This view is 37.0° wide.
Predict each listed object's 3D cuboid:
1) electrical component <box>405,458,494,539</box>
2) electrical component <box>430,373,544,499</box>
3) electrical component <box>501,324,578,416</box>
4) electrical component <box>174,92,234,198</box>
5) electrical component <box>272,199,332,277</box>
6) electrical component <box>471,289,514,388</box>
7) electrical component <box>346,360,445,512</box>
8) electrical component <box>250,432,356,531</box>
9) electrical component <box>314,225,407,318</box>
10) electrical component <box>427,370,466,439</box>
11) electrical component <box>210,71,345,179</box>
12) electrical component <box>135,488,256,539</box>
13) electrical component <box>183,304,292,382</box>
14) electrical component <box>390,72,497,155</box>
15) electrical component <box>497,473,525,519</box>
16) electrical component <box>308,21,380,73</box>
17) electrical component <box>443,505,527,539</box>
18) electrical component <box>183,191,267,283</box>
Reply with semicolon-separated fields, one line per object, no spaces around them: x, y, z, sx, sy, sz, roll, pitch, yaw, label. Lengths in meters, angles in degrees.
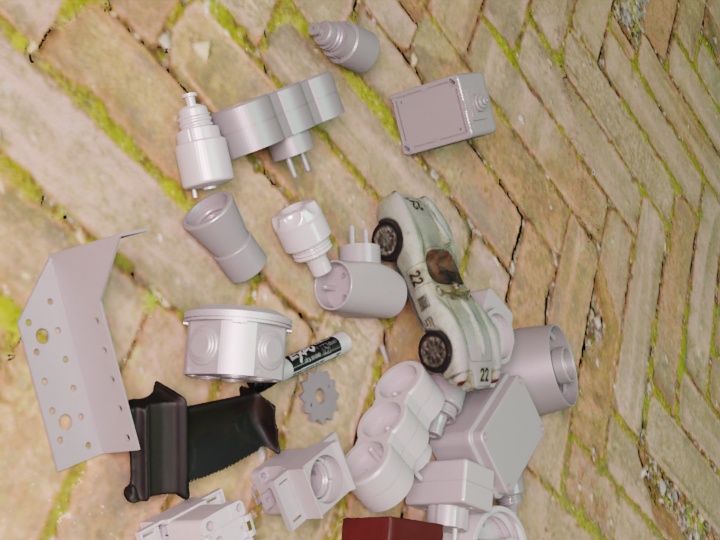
0.080;0.214;0.970;0.047;0.066;0.076;29;59;-43;electrical component
0.126;0.160;1.042;0.113;0.057;0.078;-46;116;-49;electrical component
0.195;0.108;1.158;0.099;0.064;0.099;41;42;-50;electrical component
-0.123;-0.096;0.824;0.040;0.040;0.078;-14;92;-51;electrical component
-0.044;-0.025;0.899;0.043;0.043;0.062;-45;116;-46;electrical component
0.113;0.068;1.056;0.050;0.056;0.089;47;48;-33;electrical component
0.038;0.154;0.945;0.073;0.052;0.138;52;44;-28;electrical component
-0.046;0.163;0.832;0.081;0.064;0.042;-31;105;-49;electrical component
0.000;0.000;0.945;0.077;0.044;0.079;11;72;-49;electrical component
0.074;0.126;1.004;0.043;0.043;0.062;41;53;-37;electrical component
-0.061;-0.113;0.893;0.138;0.052;0.073;-33;107;-50;electrical component
-0.111;0.186;0.747;0.081;0.064;0.042;-21;98;-51;electrical component
-0.091;0.055;0.793;0.080;0.080;0.051;15;74;-48;electrical component
0.089;-0.155;1.052;0.061;0.096;0.061;-19;96;-51;electrical component
0.149;0.221;1.078;0.035;0.035;0.061;-9;90;-51;electrical component
-0.016;-0.208;0.981;0.078;0.040;0.040;13;71;-49;electrical component
0.118;0.271;1.006;0.108;0.060;0.108;16;69;-48;electrical component
-0.101;-0.022;0.832;0.065;0.044;0.044;58;43;-31;electrical component
